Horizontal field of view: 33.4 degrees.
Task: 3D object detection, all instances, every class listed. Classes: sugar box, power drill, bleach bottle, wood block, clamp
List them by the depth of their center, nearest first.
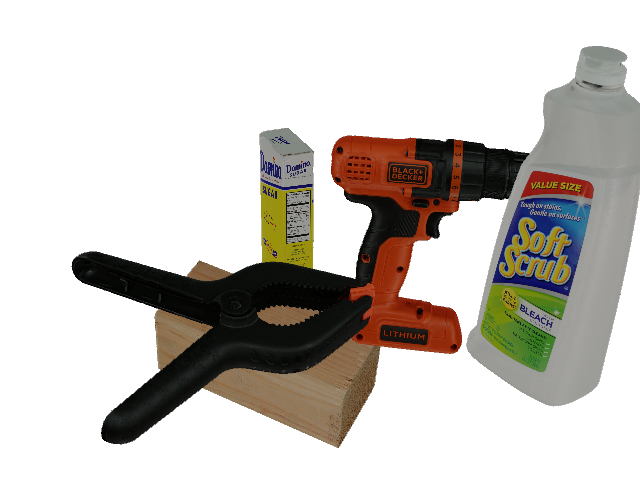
[{"bbox_3d":[0.165,-0.012,0.735,0.067,0.251,0.103,-19,37,-33],"label":"bleach bottle"},{"bbox_3d":[-0.067,0.050,0.737,0.209,0.036,0.165,-12,46,-20],"label":"clamp"},{"bbox_3d":[0.096,0.002,0.933,0.184,0.188,0.057,6,17,5],"label":"power drill"},{"bbox_3d":[-0.053,0.111,1.068,0.206,0.090,0.090,21,47,17],"label":"wood block"},{"bbox_3d":[-0.042,-0.038,1.292,0.048,0.176,0.093,-11,26,-18],"label":"sugar box"}]
